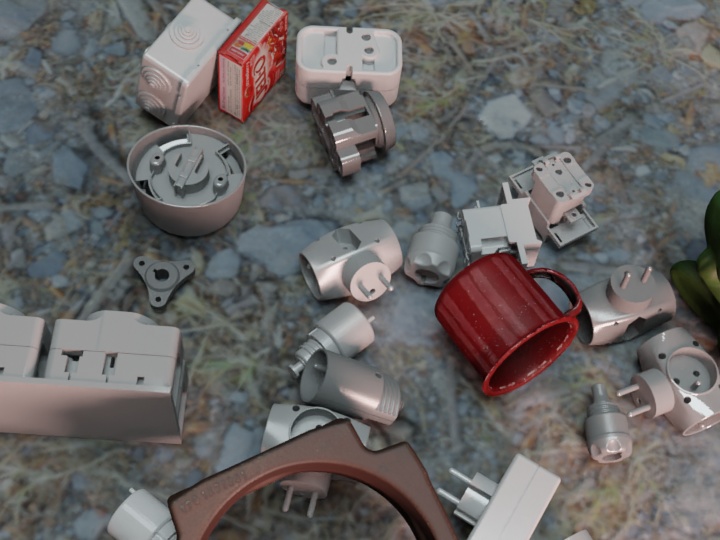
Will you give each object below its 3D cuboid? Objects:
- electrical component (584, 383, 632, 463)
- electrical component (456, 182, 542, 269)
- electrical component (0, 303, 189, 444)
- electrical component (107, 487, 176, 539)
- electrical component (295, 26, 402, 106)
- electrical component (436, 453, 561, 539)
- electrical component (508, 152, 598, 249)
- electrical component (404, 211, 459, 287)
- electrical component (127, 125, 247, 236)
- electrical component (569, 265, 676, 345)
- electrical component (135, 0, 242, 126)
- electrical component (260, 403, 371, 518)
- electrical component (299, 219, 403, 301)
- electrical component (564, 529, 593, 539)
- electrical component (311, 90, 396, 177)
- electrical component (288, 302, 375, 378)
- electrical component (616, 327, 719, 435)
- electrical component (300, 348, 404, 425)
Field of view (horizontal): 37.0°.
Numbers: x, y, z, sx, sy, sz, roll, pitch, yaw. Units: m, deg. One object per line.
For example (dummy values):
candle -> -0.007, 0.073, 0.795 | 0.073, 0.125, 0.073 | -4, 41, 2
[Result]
electrical component -> 0.195, 0.120, 0.853 | 0.035, 0.035, 0.061 | -1, 59, -5
electrical component -> 0.118, -0.029, 0.925 | 0.064, 0.042, 0.081 | -8, 62, -4
electrical component -> -0.227, 0.077, 0.803 | 0.186, 0.105, 0.060 | 4, 61, -2
electrical component -> -0.147, 0.194, 0.782 | 0.078, 0.040, 0.040 | 36, 64, 14
electrical component -> -0.011, -0.183, 0.989 | 0.095, 0.059, 0.053 | 2, 61, -4
electrical component -> 0.095, 0.177, 0.807 | 0.076, 0.047, 0.083 | 30, 63, 12
electrical component -> 0.171, -0.065, 0.936 | 0.042, 0.063, 0.081 | -26, 67, -16
electrical component -> 0.064, -0.020, 0.915 | 0.043, 0.043, 0.062 | 15, 61, 4
electrical component -> -0.146, -0.079, 0.918 | 0.099, 0.064, 0.099 | 2, 61, -3
electrical component -> 0.220, 0.022, 0.883 | 0.077, 0.079, 0.043 | -15, 59, -12
electrical component -> -0.155, -0.184, 0.957 | 0.048, 0.099, 0.099 | 34, 63, -2
electrical component -> -0.038, 0.147, 0.814 | 0.077, 0.044, 0.079 | 13, 62, 3
electrical component -> 0.000, 0.000, 0.889 | 0.077, 0.043, 0.079 | -23, 38, -16
electrical component -> 0.169, 0.236, 0.782 | 0.043, 0.043, 0.081 | -24, 66, -16
electrical component -> -0.004, -0.127, 0.961 | 0.057, 0.058, 0.078 | -19, 64, -11
electrical component -> -0.024, 0.059, 0.866 | 0.078, 0.040, 0.040 | -36, 70, -21
electrical component -> 0.245, 0.095, 0.865 | 0.079, 0.044, 0.077 | -18, 64, -14
electrical component -> -0.001, 0.094, 0.840 | 0.081, 0.043, 0.043 | 22, 58, -25
